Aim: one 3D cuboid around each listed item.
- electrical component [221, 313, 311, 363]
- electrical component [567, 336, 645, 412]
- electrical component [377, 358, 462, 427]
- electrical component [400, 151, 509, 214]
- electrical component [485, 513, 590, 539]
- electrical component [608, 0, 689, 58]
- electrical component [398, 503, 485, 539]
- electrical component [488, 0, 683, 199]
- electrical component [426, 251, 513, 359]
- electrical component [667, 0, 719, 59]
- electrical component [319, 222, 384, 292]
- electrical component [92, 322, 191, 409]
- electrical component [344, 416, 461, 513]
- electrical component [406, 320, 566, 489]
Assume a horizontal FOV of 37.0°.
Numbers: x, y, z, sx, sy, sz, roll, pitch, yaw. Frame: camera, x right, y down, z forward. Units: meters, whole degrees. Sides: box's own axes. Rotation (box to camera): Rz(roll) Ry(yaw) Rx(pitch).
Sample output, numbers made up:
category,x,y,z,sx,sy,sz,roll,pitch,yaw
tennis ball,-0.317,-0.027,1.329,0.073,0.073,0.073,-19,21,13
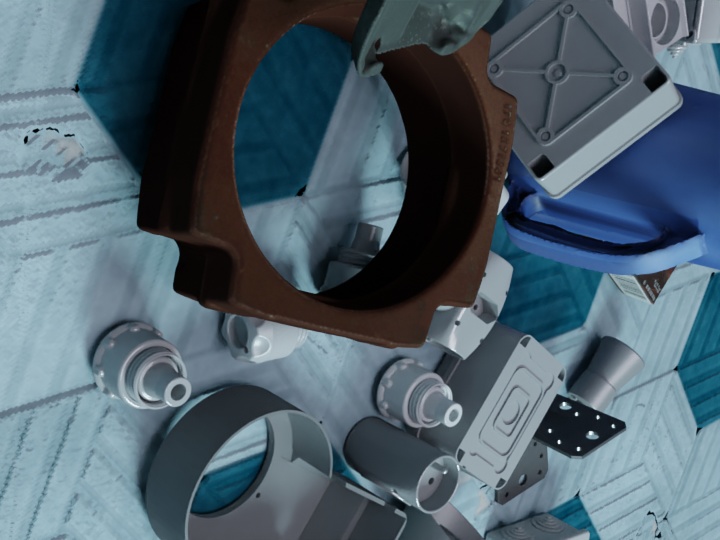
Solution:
category,x,y,z,sx,sy,sz,roll,pitch,yaw
electrical component,-0.053,0.035,0.683,0.062,0.043,0.043,-9,111,-41
electrical component,0.213,0.096,0.945,0.065,0.044,0.044,-50,131,-11
electrical component,0.046,0.094,0.779,0.048,0.062,0.048,-16,115,-37
electrical component,0.063,-0.059,0.743,0.078,0.058,0.057,-53,135,-14
electrical component,0.149,0.267,0.941,0.100,0.048,0.099,-5,108,-40
electrical component,0.197,-0.225,0.797,0.079,0.063,0.121,-34,123,-28
electrical component,0.068,0.217,0.821,0.064,0.099,0.099,-54,132,-5
electrical component,0.139,-0.124,0.723,0.109,0.108,0.056,-38,158,14
electrical component,0.065,0.015,0.781,0.079,0.043,0.077,36,80,-43
electrical component,0.264,-0.219,0.862,0.061,0.062,0.096,-11,112,-39
electrical component,0.000,0.000,0.718,0.048,0.048,0.062,16,87,-44
electrical component,-0.121,0.060,0.618,0.048,0.062,0.048,-16,115,-37
electrical component,0.039,0.147,0.782,0.079,0.077,0.044,42,76,-43
electrical component,0.097,0.101,0.830,0.078,0.057,0.113,40,78,-43
